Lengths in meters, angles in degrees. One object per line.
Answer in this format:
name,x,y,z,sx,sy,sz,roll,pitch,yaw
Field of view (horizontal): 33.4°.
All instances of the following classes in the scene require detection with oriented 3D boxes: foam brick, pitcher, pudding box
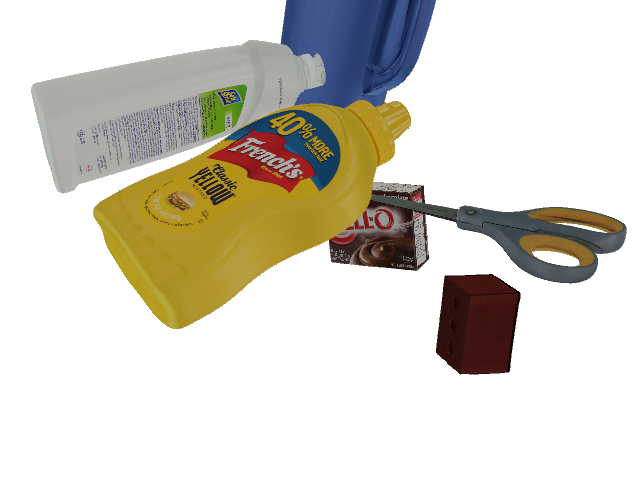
foam brick,0.140,0.074,0.954,0.051,0.078,0.053,-2,18,-20
pitcher,0.028,-0.202,1.062,0.145,0.243,0.149,11,19,-1
pudding box,0.062,-0.018,1.182,0.114,0.090,0.039,4,22,29

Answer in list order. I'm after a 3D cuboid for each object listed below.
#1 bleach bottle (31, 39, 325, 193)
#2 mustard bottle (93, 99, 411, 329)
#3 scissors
bleach bottle,-0.118,-0.118,0.934,0.250,0.068,0.103,-15,-31,-14
mustard bottle,-0.028,-0.030,0.621,0.191,0.058,0.096,-30,45,-16
scissors,0.112,-0.005,0.752,0.202,0.016,0.096,5,30,11
